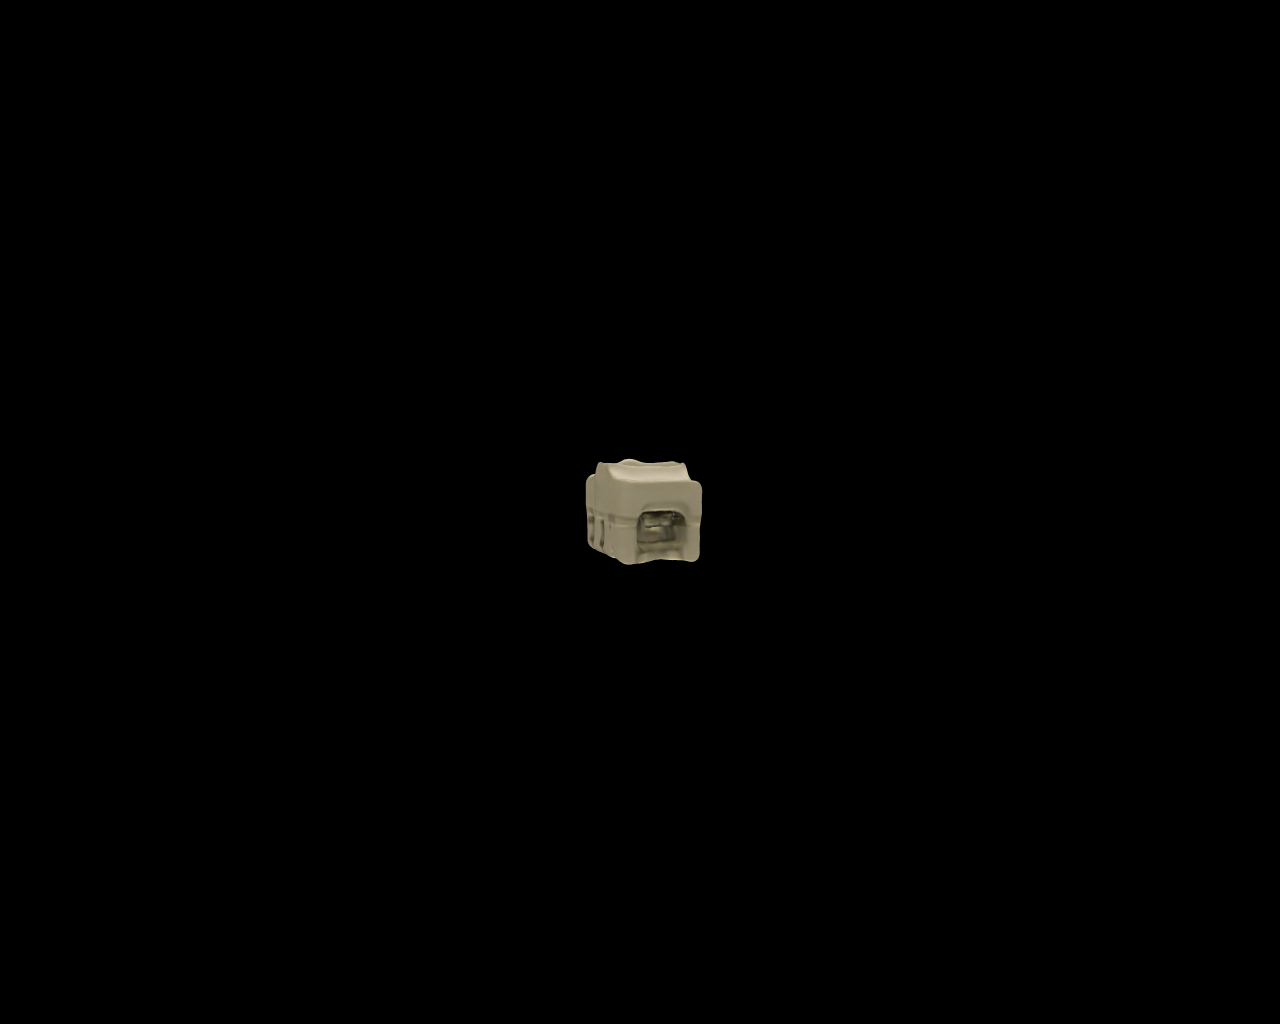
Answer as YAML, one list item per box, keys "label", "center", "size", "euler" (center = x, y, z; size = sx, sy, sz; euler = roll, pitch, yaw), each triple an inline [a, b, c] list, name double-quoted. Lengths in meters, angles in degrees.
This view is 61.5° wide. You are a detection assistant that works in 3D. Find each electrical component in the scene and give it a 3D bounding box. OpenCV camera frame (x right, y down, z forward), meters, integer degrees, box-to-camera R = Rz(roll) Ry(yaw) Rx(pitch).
- label: "electrical component"
  center: [0.001, -0.003, 0.650]
  size: [0.050, 0.055, 0.089]
  euler: [-1, 5, -15]
